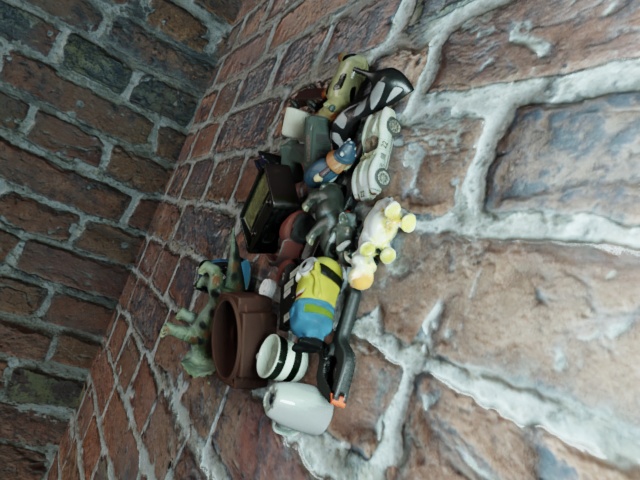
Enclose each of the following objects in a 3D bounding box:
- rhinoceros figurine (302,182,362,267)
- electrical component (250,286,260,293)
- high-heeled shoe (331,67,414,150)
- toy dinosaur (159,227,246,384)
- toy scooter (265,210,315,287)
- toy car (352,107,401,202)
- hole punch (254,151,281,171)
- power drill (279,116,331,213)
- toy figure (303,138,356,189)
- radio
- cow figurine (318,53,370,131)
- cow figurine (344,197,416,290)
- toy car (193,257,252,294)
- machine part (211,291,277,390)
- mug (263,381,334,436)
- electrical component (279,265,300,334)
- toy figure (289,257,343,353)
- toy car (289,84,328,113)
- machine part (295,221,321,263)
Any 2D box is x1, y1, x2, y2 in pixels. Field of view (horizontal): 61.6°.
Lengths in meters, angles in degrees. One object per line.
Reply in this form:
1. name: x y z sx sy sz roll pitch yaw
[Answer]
1. rhinoceros figurine: 0.032 -0.027 1.056 0.112 0.073 0.190 -35 51 26
2. electrical component: -0.166 0.156 1.354 0.063 0.021 0.094 26 96 64
3. high-heeled shoe: 0.112 -0.263 1.169 0.086 0.145 0.248 -43 -24 -42
4. toy dinosaur: -0.255 0.185 1.344 0.404 0.192 0.131 -57 1 9
5. toy scooter: -0.075 0.018 1.243 0.135 0.075 0.183 6 78 62
6. toy car: 0.110 -0.170 1.072 0.073 0.056 0.201 -16 55 57
7. hole punch: -0.122 -0.181 1.451 0.092 0.116 0.142 -66 25 18
8. power drill: -0.035 -0.175 1.296 0.207 0.086 0.231 -169 81 -71
9. toy figure: 0.027 -0.159 1.130 0.154 0.057 0.064 -29 50 45
10. radio: -0.130 -0.070 1.335 0.229 0.073 0.131 122 140 -49
11. cow figurine: 0.056 -0.353 1.295 0.194 0.085 0.127 -63 21 5
12. cow figurine: 0.092 0.003 0.952 0.167 0.068 0.098 -58 22 10
13. toy car: -0.255 0.110 1.458 0.102 0.162 0.109 68 -159 -62
14. machine part: -0.174 0.218 1.192 0.202 0.087 0.201 0 86 60
15. mug: -0.049 0.294 0.936 0.109 0.107 0.081 -52 28 23
16. electrical component: -0.031 0.113 1.104 0.115 0.058 0.134 -39 37 40
17. toy figure: -0.008 0.115 0.972 0.082 0.089 0.180 -22 50 39
18. toy car: -0.015 -0.385 1.468 0.089 0.053 0.202 -38 26 -11
19. machine part: -0.002 -0.004 1.164 0.084 0.039 0.139 26 87 58
